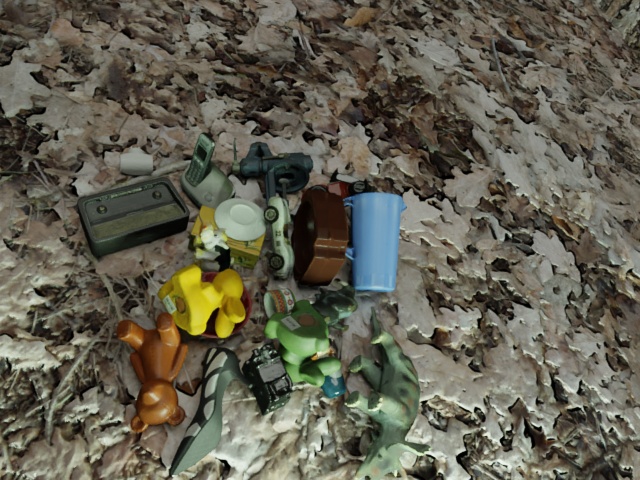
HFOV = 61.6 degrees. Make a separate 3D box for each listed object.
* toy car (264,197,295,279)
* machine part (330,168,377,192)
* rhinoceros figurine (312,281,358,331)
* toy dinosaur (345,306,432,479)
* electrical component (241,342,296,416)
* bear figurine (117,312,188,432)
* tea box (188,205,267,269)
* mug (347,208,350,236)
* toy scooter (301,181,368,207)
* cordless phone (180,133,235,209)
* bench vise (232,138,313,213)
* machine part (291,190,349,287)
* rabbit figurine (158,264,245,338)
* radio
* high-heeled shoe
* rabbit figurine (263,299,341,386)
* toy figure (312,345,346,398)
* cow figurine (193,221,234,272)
[{"bbox_3d":[-0.096,-0.006,1.307,0.056,0.073,0.201,-8,87,11],"label":"toy car"},{"bbox_3d":[0.095,-0.153,1.546,0.139,0.039,0.084,26,56,-5],"label":"machine part"},{"bbox_3d":[0.023,0.162,1.259,0.112,0.073,0.190,26,34,33],"label":"rhinoceros figurine"},{"bbox_3d":[0.164,0.334,1.192,0.192,0.131,0.405,42,39,-20],"label":"toy dinosaur"},{"bbox_3d":[-0.109,0.289,1.100,0.058,0.134,0.115,-16,62,-27],"label":"electrical component"},{"bbox_3d":[-0.327,0.260,1.047,0.120,0.131,0.196,-9,53,4],"label":"bear figurine"},{"bbox_3d":[-0.223,-0.006,1.303,0.170,0.068,0.098,16,52,-9],"label":"tea box"},{"bbox_3d":[0.119,-0.049,1.457,0.109,0.081,0.107,41,61,-1],"label":"mug"},{"bbox_3d":[0.034,-0.117,1.458,0.184,0.135,0.075,-13,88,-9],"label":"toy scooter"},{"bbox_3d":[-0.264,-0.165,1.324,0.147,0.184,0.089,46,49,13],"label":"cordless phone"},{"bbox_3d":[-0.123,-0.160,1.419,0.224,0.128,0.241,4,52,-16],"label":"bench vise"},{"bbox_3d":[-0.003,-0.004,1.301,0.087,0.201,0.201,7,55,-17],"label":"machine part"},{"bbox_3d":[-0.222,0.117,1.123,0.162,0.122,0.173,50,36,12],"label":"rabbit figurine"},{"bbox_3d":[-0.435,-0.059,1.254,0.229,0.073,0.131,-19,66,-31],"label":"radio"},{"bbox_3d":[-0.244,0.327,1.074,0.145,0.086,0.249,25,60,33],"label":"high-heeled shoe"},{"bbox_3d":[-0.033,0.236,1.140,0.159,0.170,0.121,30,38,24],"label":"rabbit figurine"},{"bbox_3d":[0.011,0.276,1.207,0.064,0.058,0.154,24,36,-56],"label":"toy figure"},{"bbox_3d":[-0.237,0.025,1.213,0.098,0.167,0.068,6,50,-16],"label":"cow figurine"}]
